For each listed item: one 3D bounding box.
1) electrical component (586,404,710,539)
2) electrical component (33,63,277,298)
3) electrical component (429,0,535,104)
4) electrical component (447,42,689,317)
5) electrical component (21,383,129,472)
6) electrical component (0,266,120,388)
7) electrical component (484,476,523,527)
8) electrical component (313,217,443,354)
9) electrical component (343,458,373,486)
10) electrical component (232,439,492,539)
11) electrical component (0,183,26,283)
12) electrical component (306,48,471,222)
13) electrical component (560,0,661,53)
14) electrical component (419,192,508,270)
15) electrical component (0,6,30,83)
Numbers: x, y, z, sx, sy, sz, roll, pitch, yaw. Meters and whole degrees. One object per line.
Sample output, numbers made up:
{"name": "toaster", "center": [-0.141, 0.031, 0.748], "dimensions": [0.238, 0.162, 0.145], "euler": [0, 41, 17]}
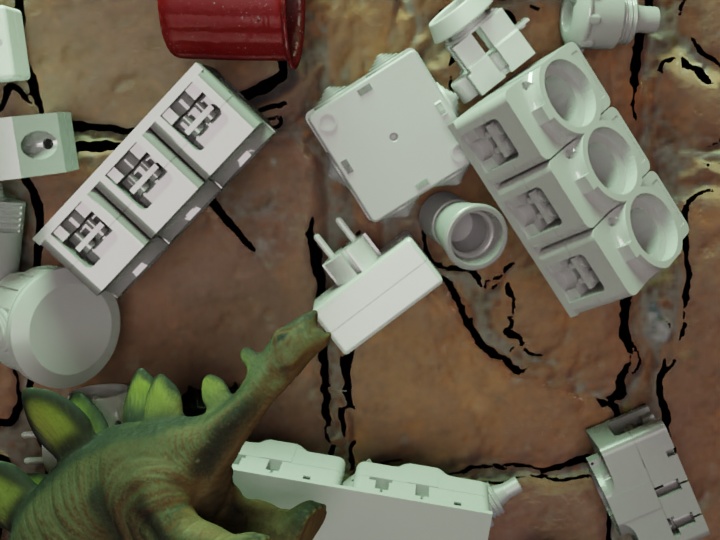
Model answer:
{"name": "electrical component", "center": [0.197, 0.150, 0.755], "dimensions": [0.056, 0.050, 0.089], "euler": [-24, 98, 3]}
{"name": "electrical component", "center": [-0.129, -0.057, 0.701], "dimensions": [0.062, 0.089, 0.150], "euler": [44, 96, -6]}
{"name": "electrical component", "center": [0.079, -0.153, 0.712], "dimensions": [0.066, 0.048, 0.055], "euler": [-38, 105, 5]}
{"name": "electrical component", "center": [0.140, -0.060, 0.695], "dimensions": [0.089, 0.062, 0.150], "euler": [-40, 99, -39]}
{"name": "electrical component", "center": [-0.197, 0.123, 0.752], "dimensions": [0.079, 0.043, 0.077], "euler": [-3, 98, 2]}
{"name": "electrical component", "center": [-0.206, 0.036, 0.719], "dimensions": [0.080, 0.051, 0.080], "euler": [-8, 102, -45]}
{"name": "electrical component", "center": [0.087, 0.167, 0.765], "dimensions": [0.061, 0.035, 0.035], "euler": [-30, 98, 1]}
{"name": "electrical component", "center": [0.000, 0.000, 0.732], "dimensions": [0.083, 0.047, 0.075], "euler": [-37, 97, 5]}
{"name": "electrical component", "center": [0.015, 0.175, 0.762], "dimensions": [0.040, 0.040, 0.078], "euler": [-29, 98, 4]}
{"name": "electrical component", "center": [-0.015, 0.181, 0.713], "dimensions": [0.186, 0.060, 0.105], "euler": [9, 102, 3]}
{"name": "electrical component", "center": [-0.252, -0.019, 0.730], "dimensions": [0.043, 0.043, 0.081], "euler": [8, 98, -2]}
{"name": "electrical component", "center": [0.022, -0.089, 0.718], "dimensions": [0.100, 0.048, 0.099], "euler": [-32, 98, 4]}
{"name": "electrical component", "center": [0.166, -0.167, 0.711], "dimensions": [0.062, 0.048, 0.048], "euler": [1, 99, -10]}
{"name": "electrical component", "center": [0.066, -0.029, 0.719], "dimensions": [0.044, 0.065, 0.044], "euler": [-5, 108, -17]}
{"name": "electrical component", "center": [-0.268, -0.143, 0.694], "dimensions": [0.083, 0.075, 0.047], "euler": [-6, 99, 0]}
